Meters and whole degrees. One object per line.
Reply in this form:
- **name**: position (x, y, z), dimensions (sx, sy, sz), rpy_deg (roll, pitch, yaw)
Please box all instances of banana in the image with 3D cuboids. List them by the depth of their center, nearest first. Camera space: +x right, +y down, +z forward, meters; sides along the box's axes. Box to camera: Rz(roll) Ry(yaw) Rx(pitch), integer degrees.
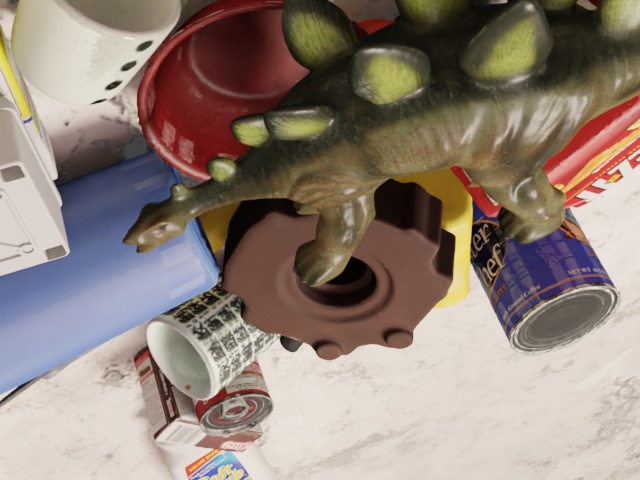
- **banana**: position (-0.085, -0.001, 0.856), dimensions (0.198, 0.037, 0.069), rpy_deg (-35, 144, 19)

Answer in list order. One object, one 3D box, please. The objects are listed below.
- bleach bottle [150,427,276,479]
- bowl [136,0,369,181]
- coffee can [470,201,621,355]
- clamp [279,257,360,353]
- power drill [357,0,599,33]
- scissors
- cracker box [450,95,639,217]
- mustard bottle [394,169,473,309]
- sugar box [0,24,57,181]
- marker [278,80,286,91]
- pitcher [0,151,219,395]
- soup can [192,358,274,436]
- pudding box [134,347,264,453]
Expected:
- **bleach bottle**: position (-0.125, 0.233, 1.145), dimensions (0.102, 0.068, 0.250), rpy_deg (-23, 144, 2)
- **bowl**: position (-0.038, -0.106, 0.689), dimensions (0.162, 0.055, 0.162), rpy_deg (-6, 142, -5)
- **coffee can**: position (0.185, 0.015, 0.937), dimensions (0.102, 0.140, 0.103), rpy_deg (-15, 146, -10)
- **clamp**: position (0.030, 0.035, 0.913), dimensions (0.120, 0.039, 0.172), rpy_deg (-11, 144, -17)
- **power drill**: position (0.128, -0.144, 0.756), dimensions (0.188, 0.057, 0.184), rpy_deg (-37, 150, 20)
- **scissors**: position (-0.223, 0.103, 0.851), dimensions (0.096, 0.016, 0.201), rpy_deg (-23, -173, 32)
- **cracker box**: position (0.208, -0.090, 0.805), dimensions (0.164, 0.072, 0.213), rpy_deg (-40, 164, 26)
- **mustard bottle**: position (0.097, 0.004, 0.911), dimensions (0.058, 0.096, 0.191), rpy_deg (-20, 147, -6)
- **sugar box**: position (-0.227, -0.091, 0.644), dimensions (0.093, 0.048, 0.176), rpy_deg (-16, 150, -8)
- **marker**: position (-0.019, -0.133, 0.722), dimensions (0.020, 0.020, 0.121), rpy_deg (-7, 144, -22)
- **pitcher**: position (-0.201, 0.030, 0.771), dimensions (0.243, 0.149, 0.145), rpy_deg (-23, 130, -3)
- **soup can**: position (-0.088, 0.115, 0.960), dimensions (0.068, 0.102, 0.068), rpy_deg (-15, 146, -10)
- **pudding box**: position (-0.113, 0.148, 1.004), dimensions (0.039, 0.090, 0.113), rpy_deg (-41, 141, 24)
